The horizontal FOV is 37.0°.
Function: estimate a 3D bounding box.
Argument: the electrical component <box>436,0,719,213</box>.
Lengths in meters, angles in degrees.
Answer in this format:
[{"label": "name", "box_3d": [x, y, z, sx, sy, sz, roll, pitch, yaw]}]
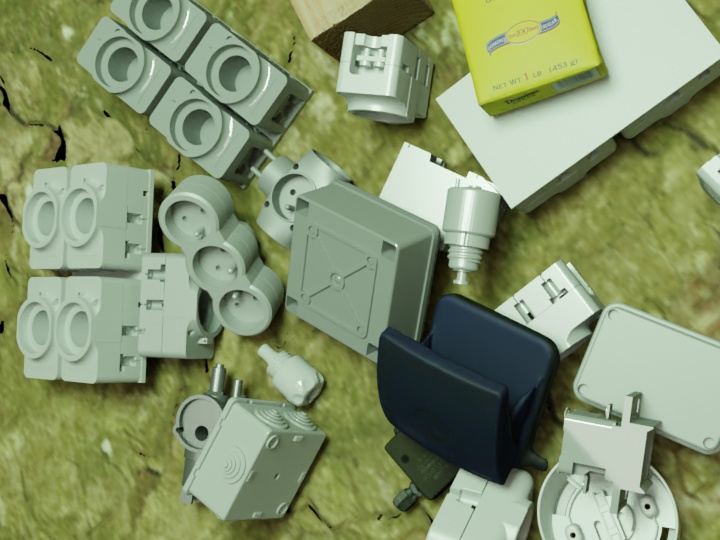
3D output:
[{"label": "electrical component", "box_3d": [0.169, -0.140, 0.820, 0.186, 0.060, 0.105, -36, 75, 15]}]

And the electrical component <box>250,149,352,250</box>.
[{"label": "electrical component", "box_3d": [-0.060, -0.070, 0.909, 0.079, 0.044, 0.077, 42, 101, 18]}]

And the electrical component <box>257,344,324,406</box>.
[{"label": "electrical component", "box_3d": [-0.061, 0.085, 0.905, 0.061, 0.035, 0.035, 39, 100, 21]}]

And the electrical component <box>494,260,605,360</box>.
[{"label": "electrical component", "box_3d": [0.140, 0.043, 0.824, 0.089, 0.050, 0.055, -40, 74, 15]}]

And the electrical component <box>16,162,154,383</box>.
[{"label": "electrical component", "box_3d": [-0.243, 0.004, 0.948, 0.105, 0.060, 0.186, -1, 86, 39]}]

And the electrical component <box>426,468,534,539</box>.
[{"label": "electrical component", "box_3d": [0.093, 0.191, 0.808, 0.059, 0.095, 0.053, 17, 136, 20]}]

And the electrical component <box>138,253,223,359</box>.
[{"label": "electrical component", "box_3d": [-0.154, 0.031, 0.934, 0.056, 0.050, 0.089, 1, 87, 22]}]

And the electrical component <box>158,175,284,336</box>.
[{"label": "electrical component", "box_3d": [-0.111, -0.019, 0.909, 0.052, 0.073, 0.138, -21, 110, 23]}]

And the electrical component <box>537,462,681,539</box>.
[{"label": "electrical component", "box_3d": [0.185, 0.183, 0.788, 0.099, 0.064, 0.099, -8, 71, 23]}]

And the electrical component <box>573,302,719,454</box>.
[{"label": "electrical component", "box_3d": [0.223, 0.078, 0.787, 0.113, 0.057, 0.078, 23, 94, 20]}]

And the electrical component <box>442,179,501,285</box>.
[{"label": "electrical component", "box_3d": [0.081, -0.028, 0.806, 0.040, 0.040, 0.078, 8, 89, 21]}]

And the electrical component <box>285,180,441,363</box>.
[{"label": "electrical component", "box_3d": [0.000, 0.000, 0.845, 0.109, 0.056, 0.108, 28, 124, 33]}]

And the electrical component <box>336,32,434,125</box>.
[{"label": "electrical component", "box_3d": [0.021, -0.150, 0.860, 0.050, 0.089, 0.055, 8, 89, 21]}]

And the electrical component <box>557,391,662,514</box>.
[{"label": "electrical component", "box_3d": [0.173, 0.124, 0.750, 0.064, 0.042, 0.081, 8, 91, 22]}]

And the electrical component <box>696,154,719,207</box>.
[{"label": "electrical component", "box_3d": [0.278, -0.060, 0.759, 0.050, 0.089, 0.055, -43, 74, 13]}]

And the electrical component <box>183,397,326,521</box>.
[{"label": "electrical component", "box_3d": [-0.083, 0.155, 0.875, 0.048, 0.100, 0.099, 32, 98, 32]}]

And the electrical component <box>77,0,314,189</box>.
[{"label": "electrical component", "box_3d": [-0.149, -0.171, 0.940, 0.186, 0.060, 0.105, 39, 100, 18]}]
